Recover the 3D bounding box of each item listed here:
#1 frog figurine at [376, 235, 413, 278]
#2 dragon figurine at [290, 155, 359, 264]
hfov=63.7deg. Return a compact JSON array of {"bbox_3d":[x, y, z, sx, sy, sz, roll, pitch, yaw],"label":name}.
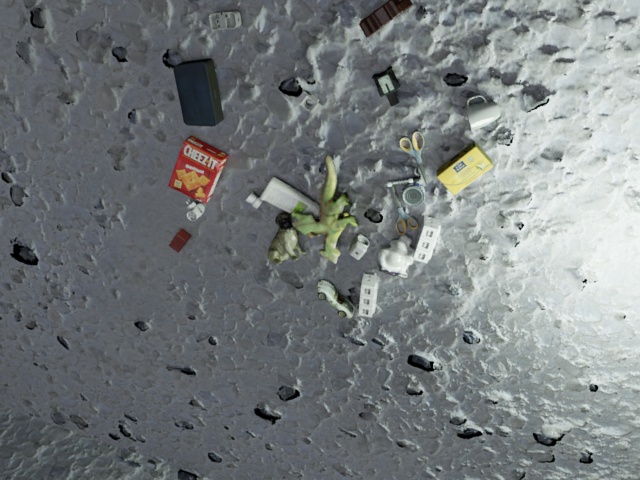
[{"bbox_3d":[0.293,0.057,1.984,0.138,0.122,0.160,12,83,15],"label":"frog figurine"},{"bbox_3d":[0.006,-0.096,1.910,0.242,0.124,0.404,-21,112,7],"label":"dragon figurine"}]
